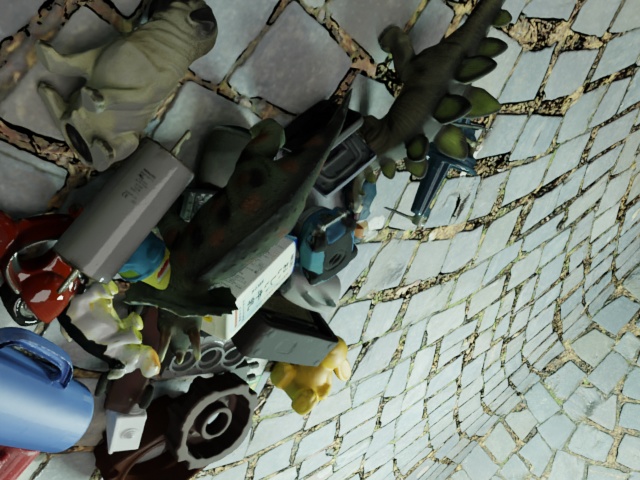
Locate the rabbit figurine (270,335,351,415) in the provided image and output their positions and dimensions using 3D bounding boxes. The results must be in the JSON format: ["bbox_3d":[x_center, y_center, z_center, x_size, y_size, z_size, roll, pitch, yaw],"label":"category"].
[{"bbox_3d":[0.005,0.280,1.170,0.162,0.122,0.173,16,112,-53],"label":"rabbit figurine"}]

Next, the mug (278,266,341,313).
[{"bbox_3d":[-0.022,0.095,0.999,0.107,0.110,0.080,18,116,-33],"label":"mug"}]

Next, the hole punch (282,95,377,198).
[{"bbox_3d":[0.009,-0.138,0.801,0.142,0.116,0.092,-41,135,-7],"label":"hole punch"}]

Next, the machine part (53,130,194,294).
[{"bbox_3d":[-0.230,-0.035,0.638,0.243,0.079,0.079,-52,142,-8],"label":"machine part"}]

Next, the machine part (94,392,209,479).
[{"bbox_3d":[-0.309,0.406,1.036,0.201,0.087,0.201,-29,137,-18],"label":"machine part"}]

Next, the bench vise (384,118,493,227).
[{"bbox_3d":[0.214,-0.137,0.955,0.240,0.129,0.223,-68,165,10],"label":"bench vise"}]

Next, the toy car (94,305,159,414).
[{"bbox_3d":[-0.282,0.177,0.848,0.089,0.053,0.202,22,96,-24],"label":"toy car"}]

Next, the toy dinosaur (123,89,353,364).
[{"bbox_3d":[-0.093,-0.021,0.645,0.405,0.192,0.131,-45,128,13],"label":"toy dinosaur"}]

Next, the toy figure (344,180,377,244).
[{"bbox_3d":[0.067,-0.048,0.976,0.064,0.058,0.154,-34,141,-41],"label":"toy figure"}]

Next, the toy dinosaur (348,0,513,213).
[{"bbox_3d":[0.171,-0.228,0.801,0.105,0.199,0.471,5,122,-47],"label":"toy dinosaur"}]

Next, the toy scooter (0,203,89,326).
[{"bbox_3d":[-0.346,0.021,0.672,0.135,0.075,0.183,-28,134,-21],"label":"toy scooter"}]

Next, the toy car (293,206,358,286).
[{"bbox_3d":[-0.002,-0.003,0.922,0.109,0.103,0.161,-34,150,-21],"label":"toy car"}]

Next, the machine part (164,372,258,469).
[{"bbox_3d":[-0.195,0.322,0.971,0.179,0.056,0.179,-23,126,-36],"label":"machine part"}]

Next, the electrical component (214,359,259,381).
[{"bbox_3d":[-0.167,0.267,1.063,0.094,0.021,0.063,-7,128,-34],"label":"electrical component"}]

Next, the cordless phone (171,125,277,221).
[{"bbox_3d":[-0.161,-0.088,0.731,0.184,0.089,0.146,0,124,-34],"label":"cordless phone"}]

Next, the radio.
[{"bbox_3d":[-0.075,0.154,0.977,0.229,0.131,0.073,23,110,-49],"label":"radio"}]

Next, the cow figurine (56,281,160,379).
[{"bbox_3d":[-0.304,0.141,0.770,0.098,0.068,0.167,-30,105,-6],"label":"cow figurine"}]

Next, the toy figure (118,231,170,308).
[{"bbox_3d":[-0.245,0.030,0.762,0.082,0.089,0.180,-46,133,-5],"label":"toy figure"}]

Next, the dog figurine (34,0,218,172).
[{"bbox_3d":[-0.201,-0.177,0.614,0.190,0.121,0.172,-39,178,-34],"label":"dog figurine"}]
